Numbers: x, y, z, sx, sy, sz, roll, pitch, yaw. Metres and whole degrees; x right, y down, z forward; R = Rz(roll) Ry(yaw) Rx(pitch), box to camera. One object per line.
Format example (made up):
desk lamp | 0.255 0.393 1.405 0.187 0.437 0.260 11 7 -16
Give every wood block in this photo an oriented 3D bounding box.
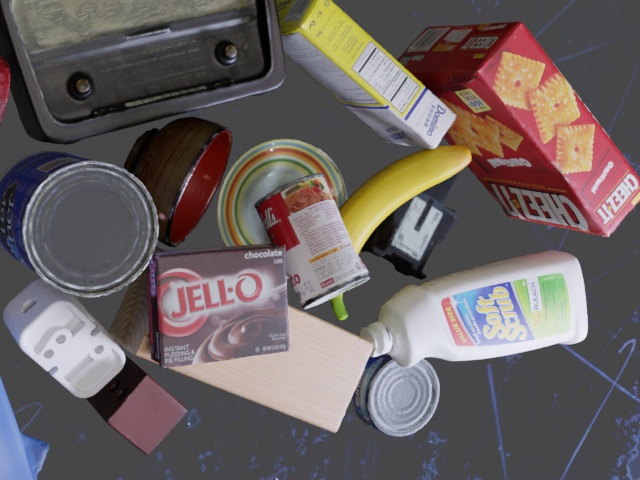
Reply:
wood block | -0.069 0.089 0.953 0.205 0.090 0.091 26 85 -26

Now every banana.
banana | 0.056 -0.021 0.986 0.069 0.037 0.198 38 92 7

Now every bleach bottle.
bleach bottle | 0.151 0.080 1.059 0.250 0.068 0.102 -13 100 -29

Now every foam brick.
foam brick | -0.160 0.141 0.922 0.053 0.078 0.051 -49 116 -12

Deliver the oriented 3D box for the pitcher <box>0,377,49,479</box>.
pitcher | -0.321 0.104 0.812 0.145 0.149 0.243 -11 101 15

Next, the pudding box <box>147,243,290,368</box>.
pudding box | -0.083 0.051 0.868 0.113 0.039 0.090 -5 98 -25

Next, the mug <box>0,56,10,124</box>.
mug | -0.287 -0.124 0.817 0.081 0.093 0.117 15 86 -32

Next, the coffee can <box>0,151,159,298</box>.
coffee can | -0.198 -0.016 0.846 0.102 0.140 0.103 -4 99 -26

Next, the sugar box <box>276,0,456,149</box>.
sugar box | 0.034 -0.152 0.966 0.176 0.093 0.048 35 83 -27

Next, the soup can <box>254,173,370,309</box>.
soup can | -0.006 0.001 0.939 0.068 0.069 0.102 -23 83 -22

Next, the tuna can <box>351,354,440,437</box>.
tuna can | 0.076 0.151 1.064 0.086 0.034 0.086 -4 99 -26

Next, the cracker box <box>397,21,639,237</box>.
cracker box | 0.182 -0.104 1.006 0.072 0.164 0.213 -47 114 -11
